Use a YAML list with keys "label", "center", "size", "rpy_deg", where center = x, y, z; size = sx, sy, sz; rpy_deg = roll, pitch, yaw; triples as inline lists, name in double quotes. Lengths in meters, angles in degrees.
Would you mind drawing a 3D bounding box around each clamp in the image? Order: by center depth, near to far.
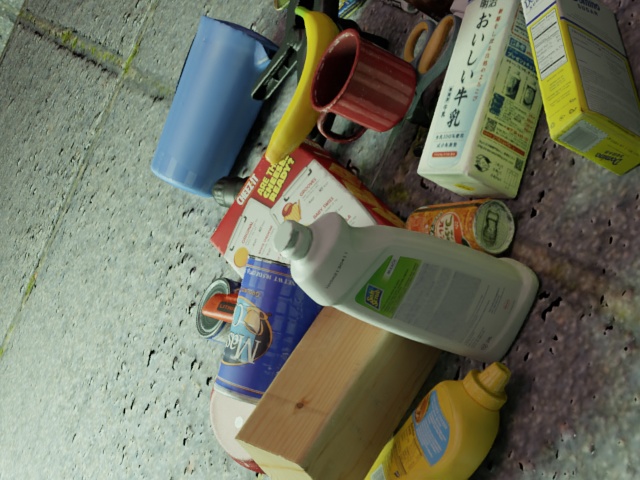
- label: "clamp"
  center: [-0.016, -0.231, 1.274]
  size: [0.165, 0.036, 0.210]
  rpy_deg: [51, 127, 48]

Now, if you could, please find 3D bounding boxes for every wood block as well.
- label: "wood block"
  center: [0.025, 0.137, 1.006]
  size: [0.091, 0.090, 0.206]
  rpy_deg: [11, 57, 44]

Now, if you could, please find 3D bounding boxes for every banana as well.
- label: "banana"
  center: [-0.013, -0.177, 1.187]
  size: [0.070, 0.037, 0.197]
  rpy_deg: [-9, 62, 47]

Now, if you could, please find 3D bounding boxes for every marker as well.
- label: "marker"
  center: [0.088, -0.303, 1.332]
  size: [0.020, 0.020, 0.121]
  rpy_deg: [-62, 32, 9]

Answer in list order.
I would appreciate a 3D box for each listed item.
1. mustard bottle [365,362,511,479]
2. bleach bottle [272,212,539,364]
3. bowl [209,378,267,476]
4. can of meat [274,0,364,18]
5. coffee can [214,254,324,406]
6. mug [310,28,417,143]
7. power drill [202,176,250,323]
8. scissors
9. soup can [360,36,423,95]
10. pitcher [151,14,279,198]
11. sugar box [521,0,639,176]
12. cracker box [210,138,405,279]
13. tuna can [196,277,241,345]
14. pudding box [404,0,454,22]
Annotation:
- label: "mustard bottle"
  center: [0.108, 0.185, 0.963]
  size: [0.192, 0.058, 0.096]
  rpy_deg: [-55, 21, 20]
- label: "bleach bottle"
  center: [0.072, 0.029, 0.931]
  size: [0.068, 0.250, 0.102]
  rpy_deg: [33, 99, 58]
- label: "bowl"
  center: [-0.071, 0.191, 1.169]
  size: [0.162, 0.055, 0.162]
  rpy_deg: [9, 103, 41]
- label: "can of meat"
  center: [0.003, -0.329, 1.414]
  size: [0.102, 0.083, 0.057]
  rpy_deg: [-31, 47, 44]
- label: "coffee can"
  center: [-0.040, 0.094, 1.072]
  size: [0.103, 0.102, 0.140]
  rpy_deg: [11, 86, 58]
- label: "mug"
  center: [0.042, -0.155, 1.132]
  size: [0.117, 0.081, 0.093]
  rpy_deg: [-60, 27, 17]
- label: "power drill"
  center: [-0.084, 0.013, 1.325]
  size: [0.185, 0.057, 0.187]
  rpy_deg: [11, 83, 40]
- label: "scissors"
  center: [0.090, -0.158, 1.156]
  size: [0.202, 0.016, 0.096]
  rpy_deg: [-59, 30, 16]
- label: "soup can"
  center: [0.061, -0.186, 1.221]
  size: [0.069, 0.102, 0.068]
  rpy_deg: [-34, 45, 42]
- label: "pitcher"
  center: [-0.156, -0.193, 1.533]
  size: [0.149, 0.145, 0.243]
  rpy_deg: [-65, -1, -81]
- label: "sugar box"
  center: [0.234, -0.150, 0.948]
  size: [0.048, 0.093, 0.176]
  rpy_deg: [-40, 40, 38]
- label: "cracker box"
  center: [-0.008, 0.001, 1.186]
  size: [0.214, 0.072, 0.164]
  rpy_deg: [46, 108, 38]
- label: "tuna can"
  center: [-0.127, 0.093, 1.399]
  size: [0.086, 0.033, 0.086]
  rpy_deg: [-34, 45, 42]
- label: "pudding box"
  center: [0.129, -0.298, 1.177]
  size: [0.090, 0.113, 0.039]
  rpy_deg: [-43, 36, 34]
